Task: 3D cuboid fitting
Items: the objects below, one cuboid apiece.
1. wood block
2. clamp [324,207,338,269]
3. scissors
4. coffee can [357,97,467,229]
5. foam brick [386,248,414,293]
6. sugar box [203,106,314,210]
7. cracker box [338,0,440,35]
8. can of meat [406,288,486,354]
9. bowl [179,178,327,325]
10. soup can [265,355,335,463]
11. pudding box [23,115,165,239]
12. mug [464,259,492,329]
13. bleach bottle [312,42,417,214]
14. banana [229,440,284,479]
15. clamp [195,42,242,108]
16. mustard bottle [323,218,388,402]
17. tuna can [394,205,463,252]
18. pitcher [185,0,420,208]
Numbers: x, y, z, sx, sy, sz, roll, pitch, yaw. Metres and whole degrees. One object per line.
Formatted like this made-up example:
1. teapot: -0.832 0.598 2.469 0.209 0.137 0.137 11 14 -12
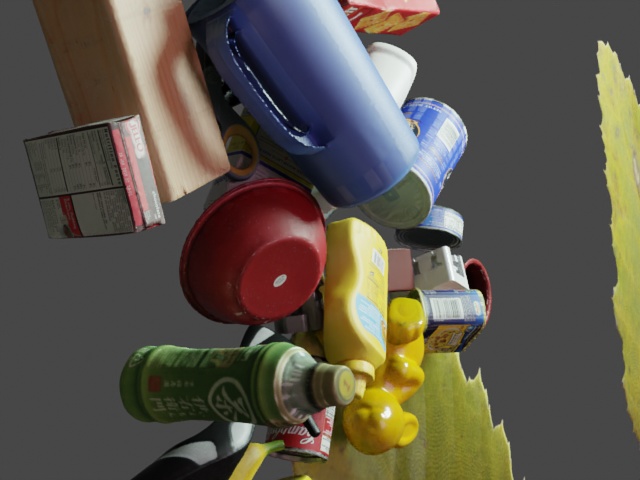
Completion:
1. wood block: -0.162 -0.140 0.925 0.090 0.090 0.206 -35 114 -51
2. clamp: -0.008 0.001 1.178 0.171 0.039 0.120 -15 90 -50
3. scissors: -0.088 -0.144 1.031 0.096 0.016 0.202 18 81 -16
4. coffee can: 0.111 -0.095 1.309 0.140 0.103 0.103 -57 130 -43
5. foam brick: 0.070 0.038 1.279 0.078 0.051 0.053 2 84 -56
6. sugar box: -0.044 -0.089 1.084 0.093 0.048 0.176 29 76 -28
7. cracker box: 0.039 -0.325 1.226 0.213 0.072 0.164 -13 80 -57
8. can of meat: 0.143 0.099 1.284 0.083 0.102 0.057 0 60 -17
9. bowl: -0.051 0.024 1.024 0.161 0.055 0.162 -17 127 -25
10. soup can: -0.018 0.177 1.116 0.068 0.069 0.102 34 59 -49
11. pudding box: -0.183 -0.048 0.861 0.039 0.114 0.090 -24 105 -51
12. mug: 0.173 0.070 1.398 0.117 0.082 0.093 -28 109 -54
13. bleach bottle: 0.039 -0.118 1.185 0.250 0.068 0.103 -64 178 -49
14. banana: -0.086 0.275 1.014 0.069 0.037 0.197 20 69 -12
15. clamp: -0.076 -0.206 1.106 0.164 0.036 0.210 51 50 -49
16. mustard bottle: 0.037 0.079 1.114 0.096 0.058 0.191 52 32 -48
17. tuna can: 0.139 -0.015 1.356 0.086 0.086 0.033 32 59 -50
18. pitcher: -0.013 -0.144 0.999 0.149 0.145 0.242 -41 113 -11
